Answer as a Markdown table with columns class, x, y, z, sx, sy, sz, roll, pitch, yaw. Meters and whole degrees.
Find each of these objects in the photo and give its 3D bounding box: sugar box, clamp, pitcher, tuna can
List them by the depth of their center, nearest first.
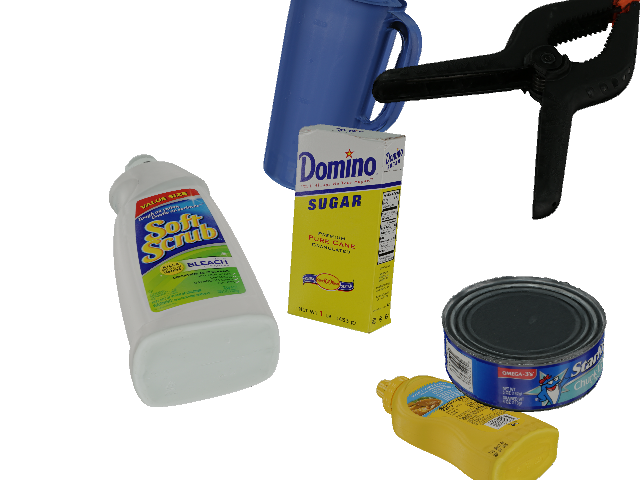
| class | x | y | z | sx | sy | sz | roll | pitch | yaw |
| --- | --- | --- | --- | --- | --- | --- | --- | --- | --- |
| tuna can | 0.109 | 0.055 | 0.573 | 0.086 | 0.034 | 0.086 | -5 | 28 | 2 |
| clamp | 0.166 | -0.111 | 0.770 | 0.209 | 0.165 | 0.036 | -32 | -29 | -18 |
| sugar box | 0.022 | -0.012 | 0.966 | 0.093 | 0.176 | 0.048 | 10 | 16 | 31 |
| pitcher | 0.017 | -0.177 | 1.241 | 0.145 | 0.243 | 0.149 | 9 | 23 | -12 |

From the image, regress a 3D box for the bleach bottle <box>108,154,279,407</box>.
| class | x | y | z | sx | sy | sz | roll | pitch | yaw |
| --- | --- | --- | --- | --- | --- | --- | --- | --- | --- |
| bleach bottle | -0.112 | 0.011 | 0.780 | 0.102 | 0.068 | 0.251 | -10 | 36 | -17 |

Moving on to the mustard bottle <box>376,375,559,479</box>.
| class | x | y | z | sx | sy | sz | roll | pitch | yaw |
| --- | --- | --- | --- | --- | --- | --- | --- | --- | --- |
| mustard bottle | 0.126 | 0.175 | 1.030 | 0.096 | 0.058 | 0.192 | -16 | 25 | -39 |
